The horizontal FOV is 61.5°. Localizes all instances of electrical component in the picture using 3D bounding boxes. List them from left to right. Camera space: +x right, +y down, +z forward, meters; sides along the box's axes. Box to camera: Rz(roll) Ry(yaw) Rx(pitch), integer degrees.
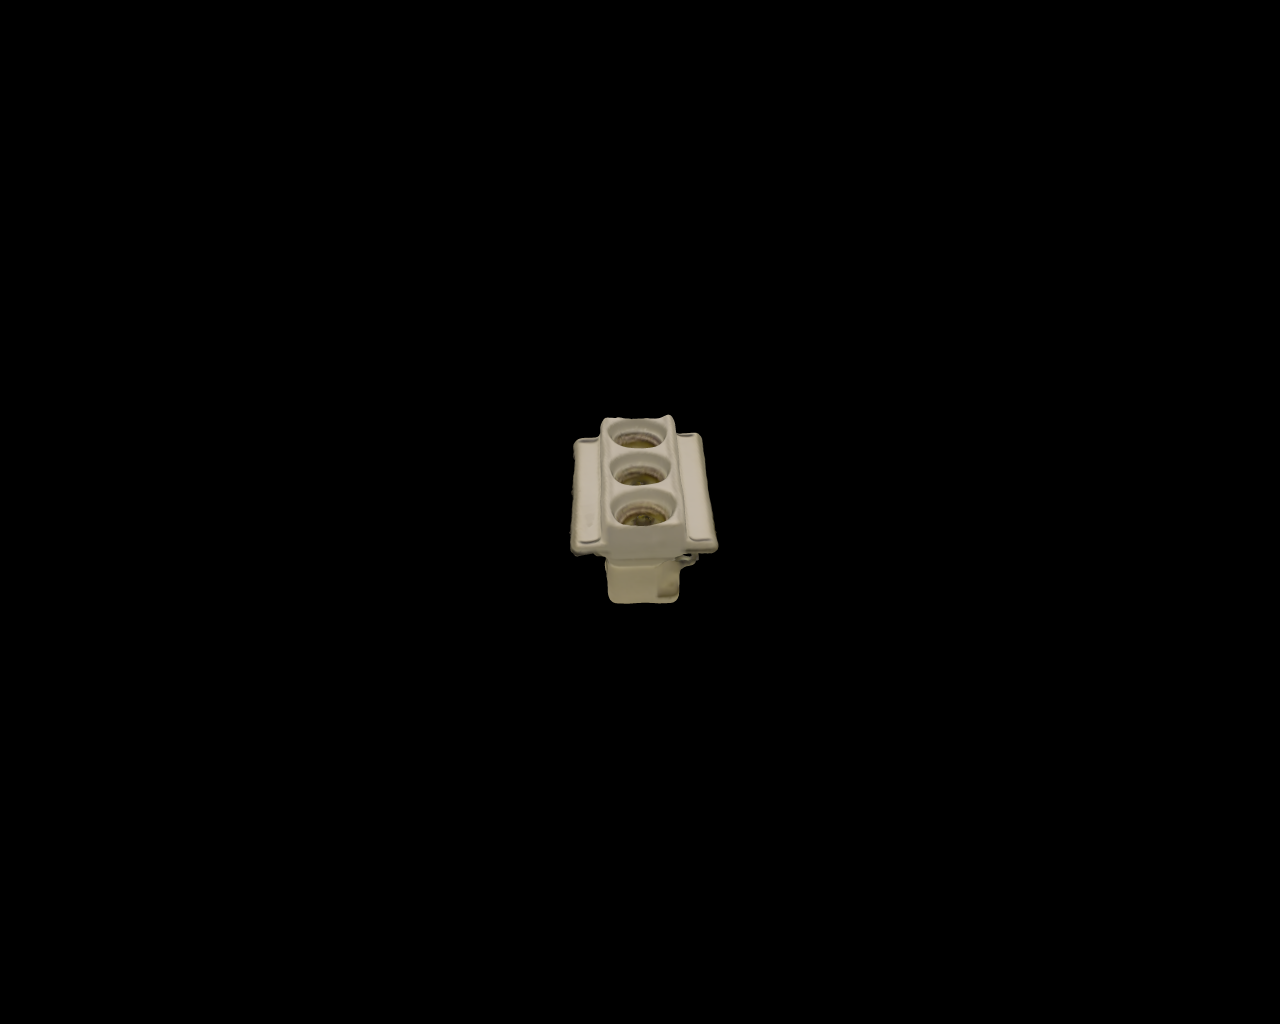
[{"bbox_3d":[0.001,-0.003,0.650,0.079,0.063,0.121,-1,35,-2],"label":"electrical component"}]
